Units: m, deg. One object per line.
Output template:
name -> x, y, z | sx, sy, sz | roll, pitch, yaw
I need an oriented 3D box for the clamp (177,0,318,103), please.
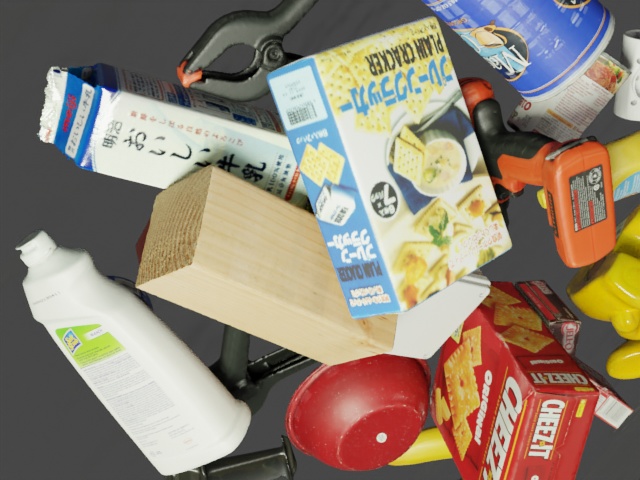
clamp -> -0.040, -0.175, 0.915 | 0.171, 0.039, 0.120 | -12, 111, -16

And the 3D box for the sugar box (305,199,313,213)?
sugar box -> -0.006, 0.001, 1.000 | 0.176, 0.048, 0.093 | -32, 122, 0

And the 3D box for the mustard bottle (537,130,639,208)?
mustard bottle -> 0.299, -0.072, 1.020 | 0.191, 0.096, 0.058 | -21, 76, -2

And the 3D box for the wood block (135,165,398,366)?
wood block -> -0.038, 0.027, 0.900 | 0.205, 0.090, 0.091 | 25, 151, -31

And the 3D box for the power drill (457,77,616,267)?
power drill -> 0.179, -0.042, 0.949 | 0.057, 0.188, 0.184 | -25, 119, -20

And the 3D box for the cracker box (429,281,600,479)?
cracker box -> 0.175, 0.157, 1.023 | 0.072, 0.214, 0.164 | 3, 114, -13

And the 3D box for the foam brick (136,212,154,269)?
foam brick -> -0.128, 0.009, 0.956 | 0.053, 0.078, 0.051 | 25, 105, -23

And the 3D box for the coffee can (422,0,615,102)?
coffee can -> 0.165, -0.200, 0.907 | 0.140, 0.103, 0.103 | 39, 101, -19

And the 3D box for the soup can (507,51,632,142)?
soup can -> 0.229, -0.131, 0.984 | 0.068, 0.068, 0.102 | 28, 106, -24

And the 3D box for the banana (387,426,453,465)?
banana -> 0.167, 0.228, 1.155 | 0.197, 0.037, 0.070 | 13, 110, -19

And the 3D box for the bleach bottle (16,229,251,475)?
bleach bottle -> -0.171, 0.092, 0.939 | 0.103, 0.068, 0.250 | -25, 112, 26

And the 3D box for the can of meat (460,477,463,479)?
can of meat -> 0.127, 0.317, 1.177 | 0.084, 0.057, 0.102 | -7, 115, -8

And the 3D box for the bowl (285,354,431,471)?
bowl -> 0.049, 0.181, 1.073 | 0.162, 0.055, 0.162 | -13, 131, -16

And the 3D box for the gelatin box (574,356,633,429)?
gelatin box -> 0.278, 0.151, 1.127 | 0.089, 0.073, 0.030 | 34, 101, -24

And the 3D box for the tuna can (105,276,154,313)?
tuna can -> -0.197, 0.077, 0.996 | 0.086, 0.034, 0.086 | -6, 116, -12

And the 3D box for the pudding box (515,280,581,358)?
pudding box -> 0.222, 0.109, 1.084 | 0.039, 0.090, 0.113 | 1, 115, -13

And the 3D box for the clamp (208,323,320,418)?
clamp -> -0.080, 0.128, 1.022 | 0.210, 0.036, 0.164 | -42, 141, 19
